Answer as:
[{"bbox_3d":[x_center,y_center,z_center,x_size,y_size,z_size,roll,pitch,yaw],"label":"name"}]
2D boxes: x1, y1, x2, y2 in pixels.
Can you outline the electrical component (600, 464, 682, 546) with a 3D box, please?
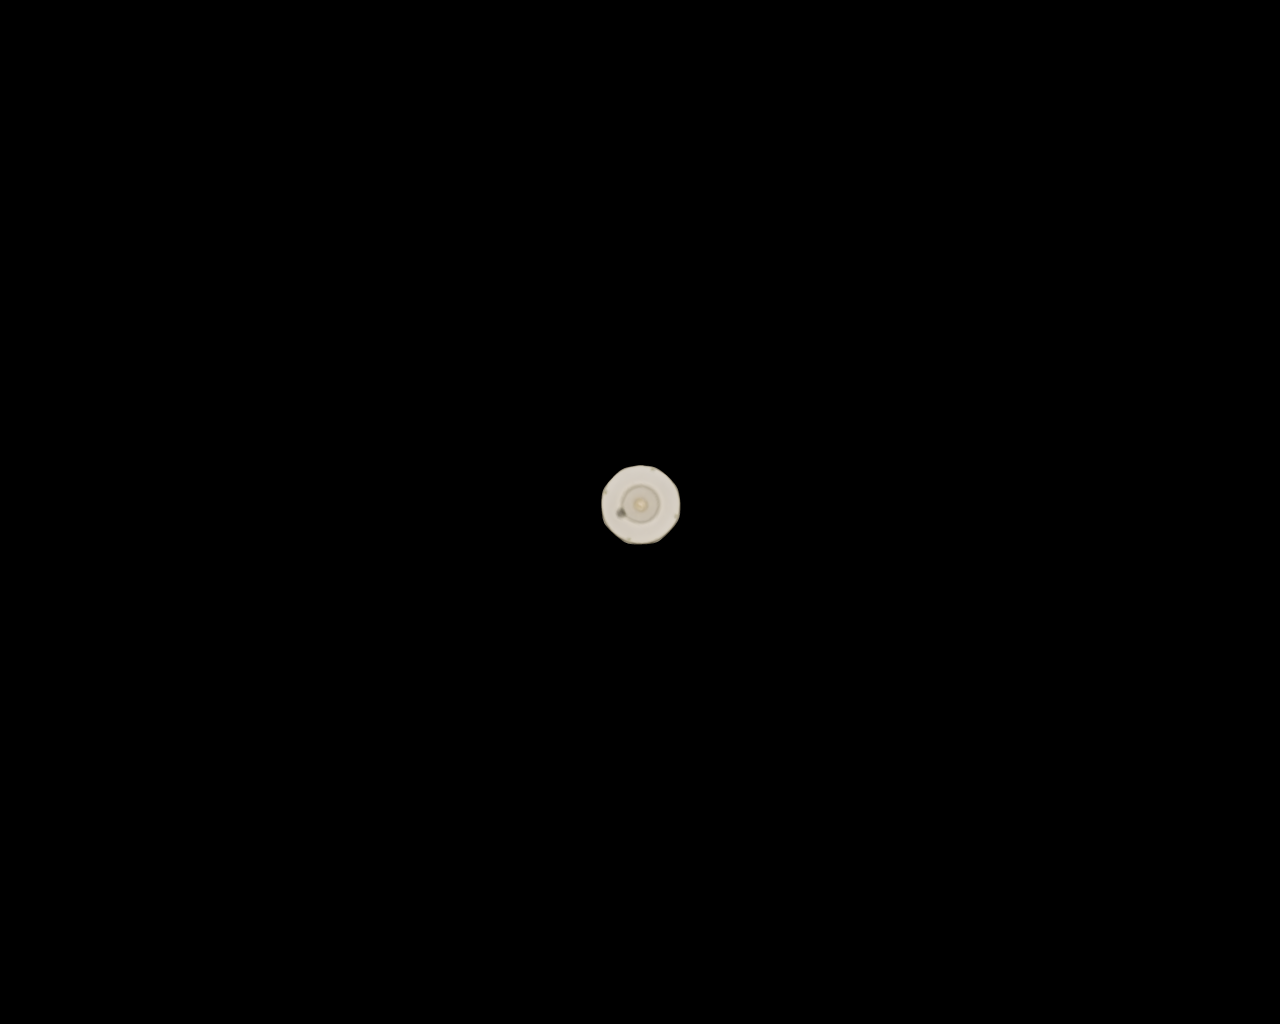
[{"bbox_3d":[0.001,-0.003,0.650,0.048,0.048,0.062,0,-4,0],"label":"electrical component"}]
